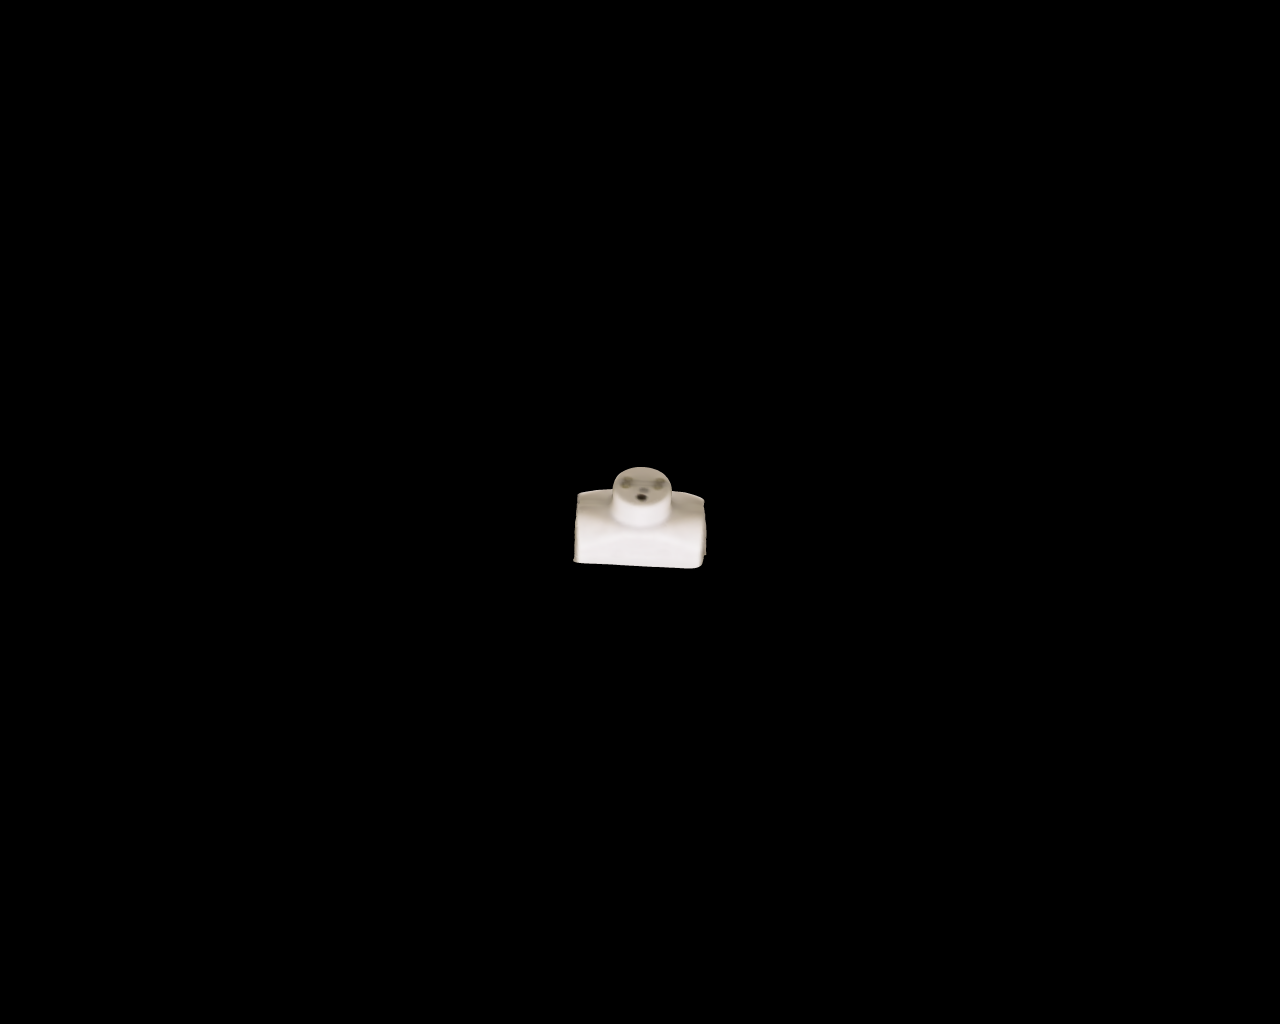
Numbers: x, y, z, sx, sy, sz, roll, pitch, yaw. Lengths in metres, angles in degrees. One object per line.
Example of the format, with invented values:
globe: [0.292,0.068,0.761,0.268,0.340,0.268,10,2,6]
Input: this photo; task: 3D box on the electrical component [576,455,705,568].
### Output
electrical component: [0.001,-0.003,0.650,0.077,0.079,0.044,2,40,-2]
